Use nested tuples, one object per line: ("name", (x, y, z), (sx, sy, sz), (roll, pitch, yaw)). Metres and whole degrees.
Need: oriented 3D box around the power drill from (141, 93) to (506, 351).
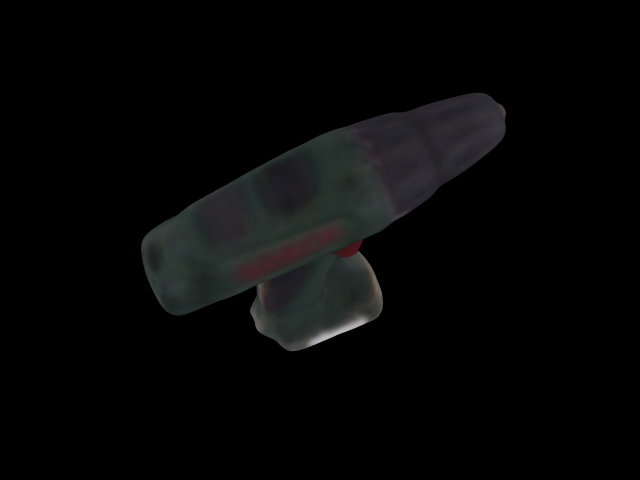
("power drill", (0.004, 0.001, 0.400), (0.230, 0.208, 0.075), (-22, 65, -10))
